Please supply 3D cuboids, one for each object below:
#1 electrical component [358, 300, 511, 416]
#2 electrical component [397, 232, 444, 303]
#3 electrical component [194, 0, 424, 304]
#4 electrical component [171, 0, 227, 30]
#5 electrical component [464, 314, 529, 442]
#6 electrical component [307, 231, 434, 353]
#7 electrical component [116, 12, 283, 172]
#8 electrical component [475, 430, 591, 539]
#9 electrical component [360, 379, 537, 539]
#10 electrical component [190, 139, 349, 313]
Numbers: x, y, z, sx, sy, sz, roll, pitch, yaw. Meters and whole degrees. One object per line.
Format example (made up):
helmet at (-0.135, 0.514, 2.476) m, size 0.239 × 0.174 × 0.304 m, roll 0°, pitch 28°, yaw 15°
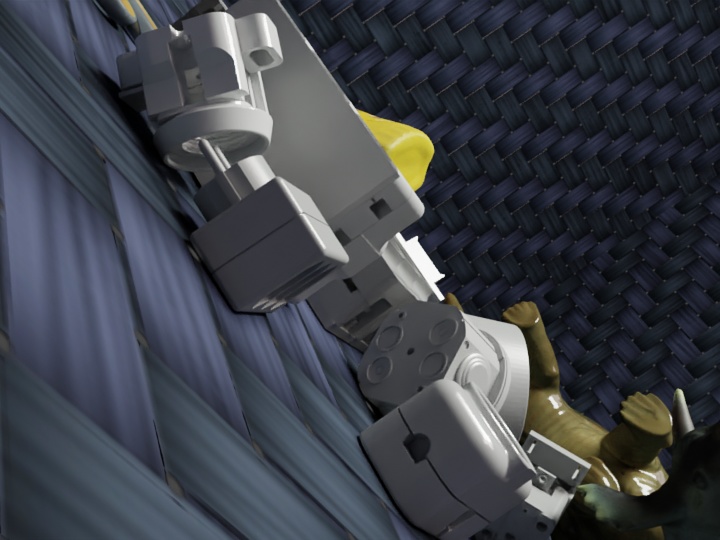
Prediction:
electrical component at (0.043, 0.060, 0.626) m, size 0.051 × 0.080 × 0.080 m, roll 45°, pitch 9°, yaw -36°
electrical component at (0.035, 0.008, 0.998) m, size 0.081 × 0.064 × 0.042 m, roll 55°, pitch -36°, yaw 7°
electrical component at (-0.043, -0.068, 0.589) m, size 0.150 × 0.089 × 0.061 m, roll 57°, pitch 5°, yaw 28°
electrical component at (-0.107, -0.153, 0.762) m, size 0.078 × 0.057 × 0.058 m, roll 58°, pitch 6°, yaw 38°
electrical component at (0.071, 0.077, 0.702) m, size 0.099 × 0.064 × 0.099 m, roll -173°, pitch -90°, yaw -81°
electrical component at (0.000, 0.000, 0.724) m, size 0.089 × 0.062 × 0.150 m, roll 56°, pitch 5°, yaw 19°
electrical component at (-0.074, -0.083, 0.518) m, size 0.058 × 0.078 × 0.057 m, roll 40°, pitch 37°, yaw -74°
electrical component at (0.104, 0.146, 0.664) m, size 0.042 × 0.081 × 0.064 m, roll 29°, pitch 28°, yaw 13°
electrical component at (0.048, 0.096, 0.540) m, size 0.053 × 0.059 × 0.095 m, roll 57°, pitch 5°, yaw 30°
electrical component at (-0.048, -0.025, 0.479) m, size 0.076 × 0.047 × 0.066 m, roll 57°, pitch 5°, yaw 7°
